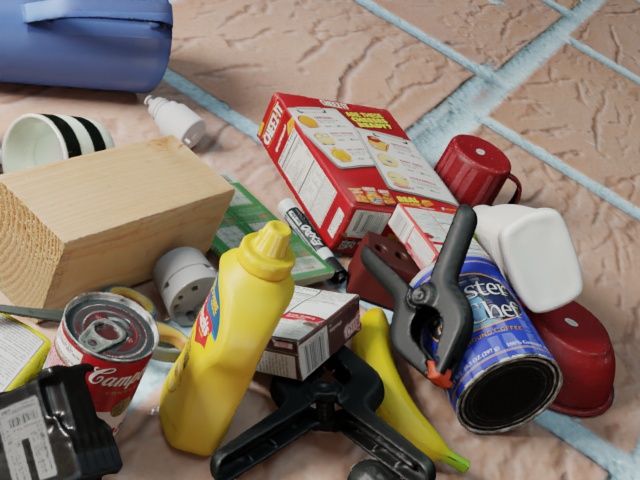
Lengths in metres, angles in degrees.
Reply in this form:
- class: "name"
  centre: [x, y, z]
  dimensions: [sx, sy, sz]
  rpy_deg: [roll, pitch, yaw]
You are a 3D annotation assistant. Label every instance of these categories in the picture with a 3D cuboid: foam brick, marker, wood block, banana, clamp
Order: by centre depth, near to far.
- class: "clamp"
  centre: [-0.005, 0.136, 0.855]
  dimensions: [0.164, 0.036, 0.210]
  rpy_deg: [0, 22, -5]
- class: "wood block"
  centre: [-0.183, -0.015, 0.921]
  dimensions: [0.091, 0.090, 0.205]
  rpy_deg: [40, 33, 20]
- class: "banana"
  centre: [0.063, 0.128, 0.949]
  dimensions: [0.069, 0.037, 0.198]
  rpy_deg: [24, 28, -40]
- class: "clamp"
  centre: [0.088, 0.054, 0.967]
  dimensions: [0.039, 0.120, 0.171]
  rpy_deg: [35, 48, -40]
- class: "foam brick"
  centre: [0.072, 0.035, 1.073]
  dimensions: [0.078, 0.051, 0.053]
  rpy_deg: [20, 32, -11]
- class: "marker"
  centre: [-0.007, 0.001, 1.094]
  dimensions: [0.020, 0.020, 0.121]
  rpy_deg: [-2, 41, -39]

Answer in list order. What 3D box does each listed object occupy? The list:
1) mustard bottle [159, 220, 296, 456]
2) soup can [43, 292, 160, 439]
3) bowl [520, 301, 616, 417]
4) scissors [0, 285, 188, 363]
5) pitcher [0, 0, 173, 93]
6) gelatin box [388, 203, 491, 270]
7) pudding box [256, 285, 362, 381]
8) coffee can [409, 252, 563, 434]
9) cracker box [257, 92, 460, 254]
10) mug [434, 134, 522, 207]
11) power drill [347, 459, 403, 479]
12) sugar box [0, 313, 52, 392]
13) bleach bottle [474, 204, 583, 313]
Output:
- class: "mustard bottle"
  centre: [-0.064, 0.064, 0.793]
  dimensions: [0.058, 0.192, 0.096]
  rpy_deg: [19, 32, -13]
- class: "soup can"
  centre: [-0.162, 0.097, 0.758]
  dimensions: [0.068, 0.102, 0.068]
  rpy_deg: [19, 32, -13]
- class: "bowl"
  centre: [0.244, 0.104, 1.097]
  dimensions: [0.162, 0.055, 0.162]
  rpy_deg: [19, 32, -13]
- class: "scissors"
  centre: [-0.190, 0.053, 0.843]
  dimensions: [0.201, 0.016, 0.096]
  rpy_deg: [23, 19, -37]
- class: "pitcher"
  centre: [-0.280, -0.223, 1.109]
  dimensions: [0.242, 0.149, 0.145]
  rpy_deg: [-5, 47, -36]
- class: "gelatin box"
  centre: [0.120, 0.003, 1.076]
  dimensions: [0.073, 0.030, 0.089]
  rpy_deg: [6, 34, -34]
- class: "pudding box"
  centre: [-0.028, 0.076, 0.919]
  dimensions: [0.090, 0.039, 0.113]
  rpy_deg: [6, 20, 28]
- class: "coffee can"
  centre: [0.149, 0.094, 0.994]
  dimensions: [0.102, 0.103, 0.140]
  rpy_deg: [9, 36, -27]
- class: "cracker box"
  centre: [0.044, -0.071, 1.191]
  dimensions: [0.163, 0.072, 0.214]
  rpy_deg: [5, 37, -34]
- class: "mug"
  centre: [0.188, -0.069, 1.282]
  dimensions: [0.117, 0.082, 0.093]
  rpy_deg: [22, 32, -8]
- class: "power drill"
  centre: [0.040, 0.241, 0.741]
  dimensions: [0.187, 0.057, 0.185]
  rpy_deg: [-12, 45, -45]
- class: "sugar box"
  centre: [-0.263, 0.108, 0.723]
  dimensions: [0.093, 0.048, 0.176]
  rpy_deg: [30, 34, -1]
- class: "bleach bottle"
  centre: [0.197, 0.001, 1.129]
  dimensions: [0.068, 0.102, 0.251]
  rpy_deg: [-23, 12, -3]
